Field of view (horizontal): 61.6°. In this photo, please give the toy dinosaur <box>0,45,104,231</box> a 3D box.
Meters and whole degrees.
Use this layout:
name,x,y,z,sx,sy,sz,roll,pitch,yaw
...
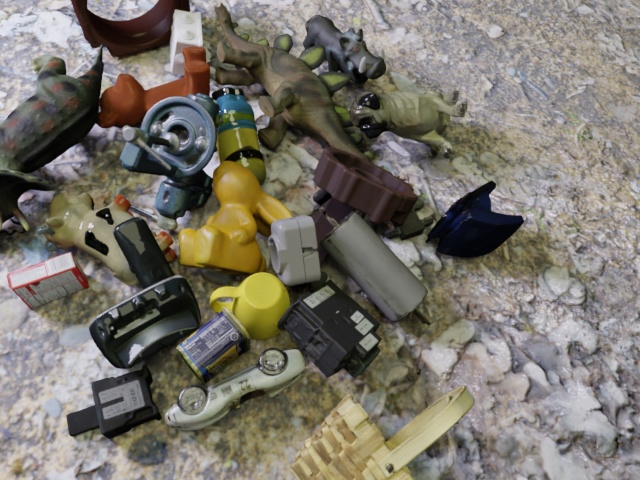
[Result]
name,x,y,z,sx,sy,sz,roll,pitch,yaw
toy dinosaur,-0.431,-0.180,0.847,0.192,0.131,0.405,25,66,19

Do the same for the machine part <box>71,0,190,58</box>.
name,x,y,z,sx,sy,sz,roll,pitch,yaw
machine part,-0.348,-0.449,0.977,0.201,0.201,0.087,-23,66,-18

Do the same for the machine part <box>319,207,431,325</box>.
name,x,y,z,sx,sy,sz,roll,pitch,yaw
machine part,0.082,0.041,0.825,0.243,0.079,0.079,46,65,-2

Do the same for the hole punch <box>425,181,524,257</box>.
name,x,y,z,sx,sy,sz,roll,pitch,yaw
hole punch,0.253,-0.022,0.882,0.116,0.142,0.092,-24,72,-31

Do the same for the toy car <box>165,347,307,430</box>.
name,x,y,z,sx,sy,sz,roll,pitch,yaw
toy car,-0.113,0.206,0.736,0.202,0.073,0.056,-23,68,-18

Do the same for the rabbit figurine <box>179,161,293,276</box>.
name,x,y,z,sx,sy,sz,roll,pitch,yaw
rabbit figurine,-0.124,-0.034,0.821,0.162,0.122,0.173,7,77,-23

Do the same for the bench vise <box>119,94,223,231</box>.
name,x,y,z,sx,sy,sz,roll,pitch,yaw
bench vise,-0.227,-0.117,0.790,0.129,0.240,0.223,32,98,7

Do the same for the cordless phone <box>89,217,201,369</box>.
name,x,y,z,sx,sy,sz,roll,pitch,yaw
cordless phone,-0.261,0.071,0.744,0.146,0.089,0.184,-29,95,-21

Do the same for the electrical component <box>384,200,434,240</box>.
name,x,y,z,sx,sy,sz,roll,pitch,yaw
electrical component,0.148,-0.035,0.930,0.094,0.021,0.063,-20,66,-16

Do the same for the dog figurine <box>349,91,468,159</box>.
name,x,y,z,sx,sy,sz,roll,pitch,yaw
dog figurine,0.145,-0.230,0.967,0.191,0.172,0.121,13,101,-5

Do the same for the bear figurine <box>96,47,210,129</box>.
name,x,y,z,sx,sy,sz,roll,pitch,yaw
bear figurine,-0.292,-0.261,0.933,0.196,0.131,0.120,-1,37,-13

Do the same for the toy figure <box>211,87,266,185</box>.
name,x,y,z,sx,sy,sz,roll,pitch,yaw
toy figure,-0.141,-0.169,0.905,0.082,0.089,0.180,-8,85,-9

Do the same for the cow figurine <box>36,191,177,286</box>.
name,x,y,z,sx,sy,sz,roll,pitch,yaw
cow figurine,-0.331,-0.005,0.816,0.195,0.085,0.127,37,60,9

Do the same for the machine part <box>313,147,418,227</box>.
name,x,y,z,sx,sy,sz,roll,pitch,yaw
machine part,0.071,-0.088,0.867,0.179,0.056,0.179,24,19,-9

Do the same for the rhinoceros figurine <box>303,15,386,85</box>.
name,x,y,z,sx,sy,sz,roll,pitch,yaw
rhinoceros figurine,0.049,-0.365,1.038,0.073,0.112,0.190,-31,63,-32

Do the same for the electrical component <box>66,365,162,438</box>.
name,x,y,z,sx,sy,sz,roll,pitch,yaw
electrical component,-0.280,0.223,0.720,0.119,0.047,0.075,-12,64,-16

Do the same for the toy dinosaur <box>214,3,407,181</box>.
name,x,y,z,sx,sy,sz,roll,pitch,yaw
toy dinosaur,-0.035,-0.259,0.979,0.198,0.105,0.471,-34,82,-27

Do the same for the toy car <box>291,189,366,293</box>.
name,x,y,z,sx,sy,sz,roll,pitch,yaw
toy car,-0.002,-0.003,0.875,0.089,0.053,0.202,37,63,-11

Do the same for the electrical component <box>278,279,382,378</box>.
name,x,y,z,sx,sy,sz,roll,pitch,yaw
electrical component,0.023,0.132,0.776,0.134,0.058,0.115,43,33,16
